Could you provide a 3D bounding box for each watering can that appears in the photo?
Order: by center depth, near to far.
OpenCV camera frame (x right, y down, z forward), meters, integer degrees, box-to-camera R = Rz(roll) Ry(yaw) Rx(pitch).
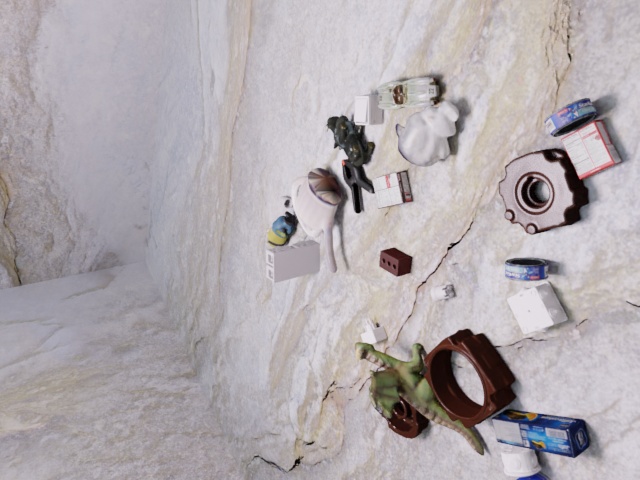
[{"bbox_3d":[0.005,-0.084,1.669,0.354,0.104,0.219,60,142,28],"label":"watering can"}]

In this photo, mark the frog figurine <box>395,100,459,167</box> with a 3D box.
[{"bbox_3d":[0.266,-0.250,1.227,0.158,0.125,0.136,-22,114,48],"label":"frog figurine"}]

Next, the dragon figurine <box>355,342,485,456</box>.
[{"bbox_3d":[0.229,0.411,1.354,0.418,0.243,0.119,51,133,39],"label":"dragon figurine"}]
